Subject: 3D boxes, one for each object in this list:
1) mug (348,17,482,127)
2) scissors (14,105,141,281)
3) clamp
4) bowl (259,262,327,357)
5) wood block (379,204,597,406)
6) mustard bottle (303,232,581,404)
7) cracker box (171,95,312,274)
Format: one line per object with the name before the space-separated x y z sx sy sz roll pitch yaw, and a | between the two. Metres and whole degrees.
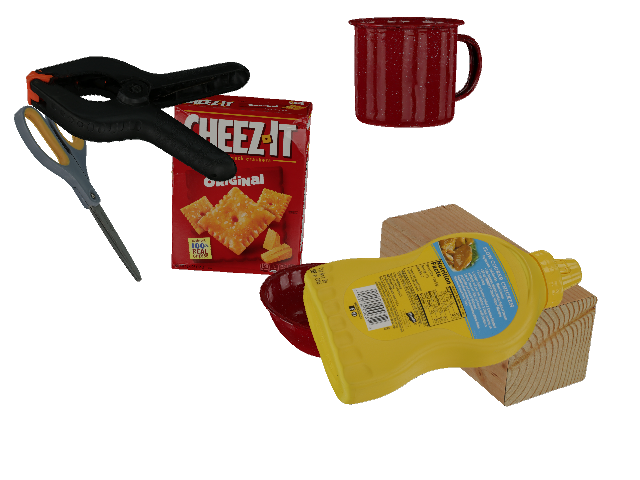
mug | 0.079 -0.138 0.870 0.117 0.081 0.093 -8 17 -26
scissors | -0.230 -0.058 1.065 0.016 0.201 0.096 -25 27 23
clamp | -0.134 -0.110 0.821 0.171 0.039 0.120 17 43 -2
bowl | 0.012 0.084 1.181 0.162 0.055 0.162 4 25 -2
wood block | 0.145 0.051 0.982 0.090 0.090 0.206 -13 30 -26
mustard bottle | 0.090 0.043 0.736 0.191 0.096 0.058 -14 -32 -11
cracker box | -0.099 -0.066 1.319 0.164 0.214 0.072 4 22 0
